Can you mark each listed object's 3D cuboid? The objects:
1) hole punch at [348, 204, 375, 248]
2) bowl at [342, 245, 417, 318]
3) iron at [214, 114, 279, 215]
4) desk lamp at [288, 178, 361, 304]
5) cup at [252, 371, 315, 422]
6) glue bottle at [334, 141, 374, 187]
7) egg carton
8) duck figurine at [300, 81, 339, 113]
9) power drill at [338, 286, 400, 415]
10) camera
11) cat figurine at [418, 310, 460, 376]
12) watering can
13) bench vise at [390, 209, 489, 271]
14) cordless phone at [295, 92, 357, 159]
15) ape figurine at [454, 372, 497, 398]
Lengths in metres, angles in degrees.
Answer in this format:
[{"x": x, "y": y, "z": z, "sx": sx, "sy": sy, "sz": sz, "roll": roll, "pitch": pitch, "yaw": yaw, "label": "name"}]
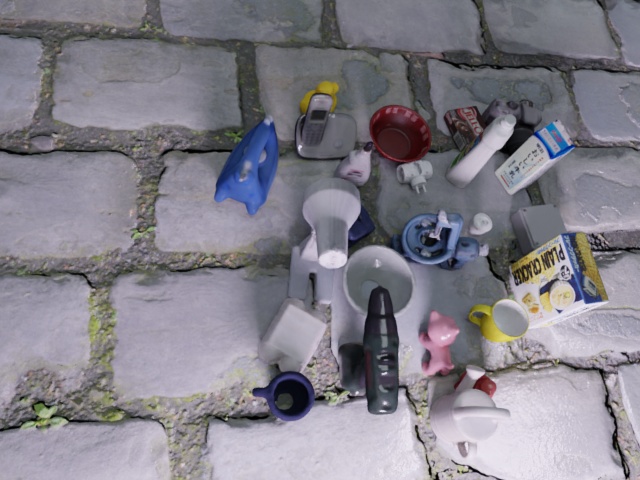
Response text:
[{"x": 0.065, "y": -0.048, "z": 1.281, "sx": 0.101, "sy": 0.091, "sz": 0.108, "roll": -32, "pitch": 79, "yaw": -23, "label": "hole punch"}, {"x": 0.120, "y": 0.100, "z": 1.244, "sx": 0.168, "sy": 0.074, "sz": 0.167, "roll": 5, "pitch": 67, "yaw": -12, "label": "bowl"}, {"x": -0.141, "y": -0.194, "z": 1.260, "sx": 0.119, "sy": 0.141, "sz": 0.258, "roll": 20, "pitch": 65, "yaw": -5, "label": "iron"}, {"x": 0.011, "y": 0.004, "z": 1.179, "sx": 0.118, "sy": 0.213, "sz": 0.203, "roll": 8, "pitch": 67, "yaw": -11, "label": "desk lamp"}, {"x": -0.076, "y": 0.304, "z": 1.101, "sx": 0.118, "sy": 0.095, "sz": 0.091, "roll": 8, "pitch": 67, "yaw": -11, "label": "cup"}, {"x": 0.088, "y": -0.176, "z": 1.294, "sx": 0.078, "sy": 0.173, "sz": 0.037, "roll": 4, "pitch": 67, "yaw": -12, "label": "glue bottle"}, {"x": -0.054, "y": 0.197, "z": 1.164, "sx": 0.107, "sy": 0.069, "sz": 0.150, "roll": 29, "pitch": 64, "yaw": -1, "label": "egg carton"}, {"x": 0.003, "y": -0.347, "z": 1.390, "sx": 0.105, "sy": 0.086, "sz": 0.077, "roll": -32, "pitch": 79, "yaw": -23, "label": "duck figurine"}, {"x": 0.098, "y": 0.225, "z": 1.114, "sx": 0.076, "sy": 0.208, "sz": 0.229, "roll": 0, "pitch": 68, "yaw": -14, "label": "power drill"}, {"x": 0.507, "y": -0.291, "z": 1.487, "sx": 0.143, "sy": 0.100, "sz": 0.137, "roll": 10, "pitch": 66, "yaw": -10, "label": "camera"}, {"x": 0.259, "y": 0.216, "z": 1.209, "sx": 0.067, "sy": 0.117, "sz": 0.128, "roll": -1, "pitch": 69, "yaw": -14, "label": "cat figurine"}, {"x": 0.297, "y": 0.338, "z": 1.127, "sx": 0.101, "sy": 0.194, "sz": 0.173, "roll": -10, "pitch": 71, "yaw": -17, "label": "watering can"}, {"x": 0.278, "y": -0.014, "z": 1.251, "sx": 0.208, "sy": 0.219, "sz": 0.121, "roll": -7, "pitch": 70, "yaw": -17, "label": "bench vise"}, {"x": 0.023, "y": -0.266, "z": 1.307, "sx": 0.148, "sy": 0.185, "sz": 0.094, "roll": -5, "pitch": 70, "yaw": -16, "label": "cordless phone"}, {"x": 0.338, "y": 0.312, "z": 1.205, "sx": 0.076, "sy": 0.092, "sz": 0.078, "roll": -6, "pitch": 70, "yaw": -16, "label": "ape figurine"}]
